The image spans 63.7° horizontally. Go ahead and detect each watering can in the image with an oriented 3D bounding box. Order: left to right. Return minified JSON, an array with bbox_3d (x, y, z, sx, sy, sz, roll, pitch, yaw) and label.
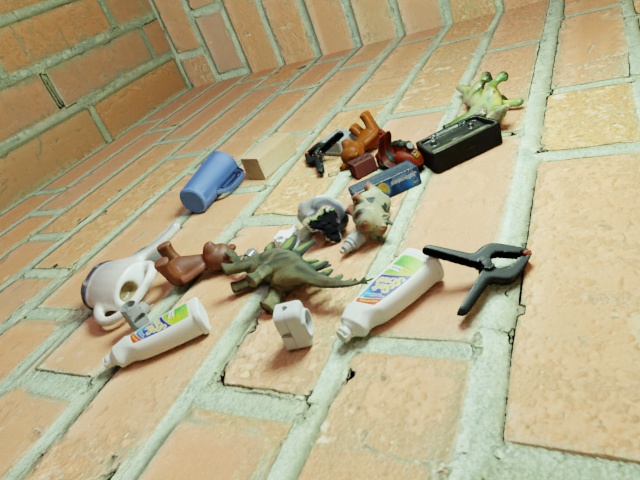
[{"bbox_3d":[-0.542,0.091,1.465,0.224,0.102,0.356,-2,48,30],"label":"watering can"}]

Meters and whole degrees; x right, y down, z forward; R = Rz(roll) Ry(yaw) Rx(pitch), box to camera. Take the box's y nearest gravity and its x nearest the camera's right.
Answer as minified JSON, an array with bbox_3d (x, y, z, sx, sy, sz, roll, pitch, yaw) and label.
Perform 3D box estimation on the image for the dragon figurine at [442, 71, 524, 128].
[{"bbox_3d":[0.506,-0.446,1.716,0.244,0.120,0.414,-36,23,-9],"label":"dragon figurine"}]

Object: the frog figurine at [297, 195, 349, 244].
[{"bbox_3d":[0.004,-0.070,1.398,0.137,0.121,0.161,9,16,-13],"label":"frog figurine"}]
